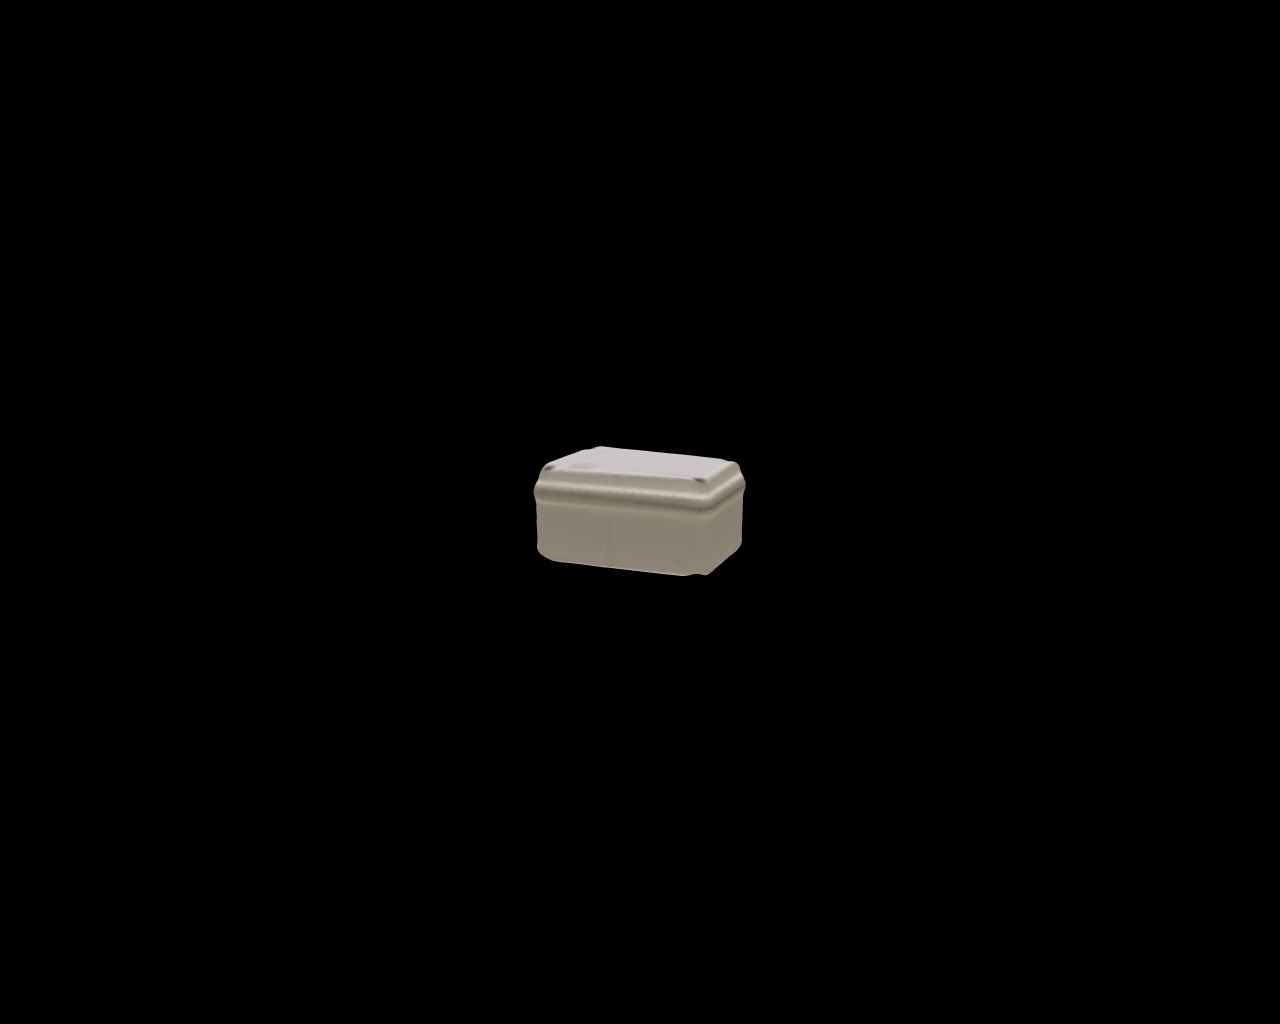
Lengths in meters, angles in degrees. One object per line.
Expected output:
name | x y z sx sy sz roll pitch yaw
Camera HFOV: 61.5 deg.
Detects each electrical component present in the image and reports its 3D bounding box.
electrical component | 0.001 -0.003 0.650 0.113 0.057 0.078 6 16 22
